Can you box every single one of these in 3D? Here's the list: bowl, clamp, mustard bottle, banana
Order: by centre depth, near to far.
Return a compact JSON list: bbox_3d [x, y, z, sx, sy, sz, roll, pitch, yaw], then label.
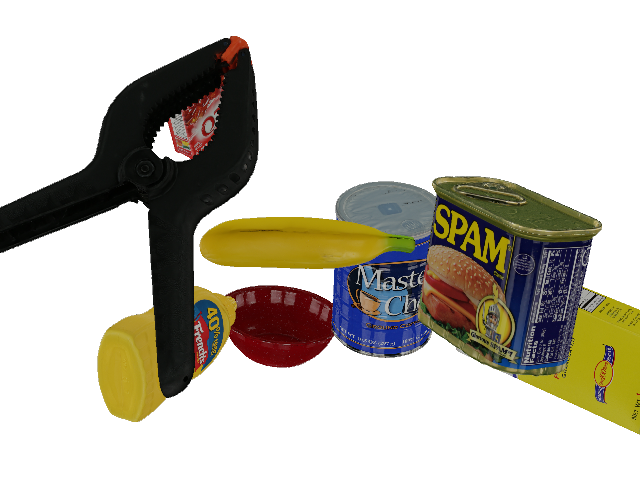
[{"bbox_3d":[-0.091,-0.024,0.608,0.165,0.210,0.036,35,-16,14],"label":"clamp"},{"bbox_3d":[-0.030,0.005,0.805,0.198,0.037,0.069,1,-15,35],"label":"banana"},{"bbox_3d":[-0.142,0.098,1.065,0.058,0.096,0.191,10,23,26],"label":"mustard bottle"},{"bbox_3d":[-0.053,0.115,1.357,0.162,0.055,0.162,5,23,-2],"label":"bowl"}]

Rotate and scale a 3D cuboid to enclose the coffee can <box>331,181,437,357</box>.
[{"bbox_3d":[0.064,0.028,1.039,0.103,0.140,0.103,1,32,-1],"label":"coffee can"}]

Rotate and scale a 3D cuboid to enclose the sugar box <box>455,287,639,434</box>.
[{"bbox_3d":[0.201,0.082,0.895,0.176,0.093,0.048,21,33,27],"label":"sugar box"}]

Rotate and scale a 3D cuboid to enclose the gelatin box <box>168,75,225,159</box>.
[{"bbox_3d":[-0.106,-0.131,1.004,0.030,0.073,0.089,25,54,27],"label":"gelatin box"}]

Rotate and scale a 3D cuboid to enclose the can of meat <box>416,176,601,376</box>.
[{"bbox_3d":[0.100,0.018,0.592,0.057,0.084,0.102,-3,20,-28],"label":"can of meat"}]
